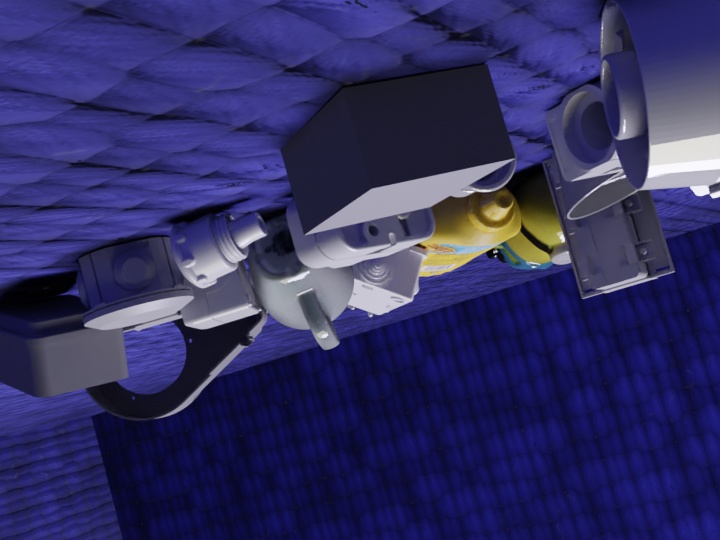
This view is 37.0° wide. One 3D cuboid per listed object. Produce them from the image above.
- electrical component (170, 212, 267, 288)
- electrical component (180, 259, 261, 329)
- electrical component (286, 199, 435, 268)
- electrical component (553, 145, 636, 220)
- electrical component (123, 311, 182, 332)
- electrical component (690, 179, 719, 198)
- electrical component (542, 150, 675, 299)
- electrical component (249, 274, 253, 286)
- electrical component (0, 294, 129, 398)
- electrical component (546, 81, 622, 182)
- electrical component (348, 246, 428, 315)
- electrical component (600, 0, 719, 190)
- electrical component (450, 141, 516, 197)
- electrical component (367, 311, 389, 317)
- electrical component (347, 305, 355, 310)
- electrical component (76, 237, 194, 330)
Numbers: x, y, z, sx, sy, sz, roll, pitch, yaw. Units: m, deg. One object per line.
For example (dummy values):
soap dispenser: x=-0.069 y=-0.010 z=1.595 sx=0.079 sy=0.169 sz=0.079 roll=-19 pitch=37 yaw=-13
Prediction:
electrical component: x=-0.094 y=-0.019 z=0.731 sx=0.062 sy=0.048 sz=0.048 roll=-24 pitch=173 yaw=11
electrical component: x=-0.120 y=0.012 z=0.863 sx=0.061 sy=0.061 sz=0.096 roll=-17 pitch=175 yaw=-1
electrical component: x=-0.002 y=-0.035 z=0.768 sx=0.095 sy=0.053 sz=0.059 roll=-11 pitch=172 yaw=-42
electrical component: x=0.192 y=-0.082 z=0.791 sx=0.099 sy=0.064 sz=0.099 roll=-16 pitch=174 yaw=-2
electrical component: x=-0.178 y=0.023 z=0.909 sx=0.081 sy=0.042 sz=0.064 roll=-17 pitch=173 yaw=0
electrical component: x=0.301 y=-0.106 z=0.810 sx=0.121 sy=0.063 sz=0.079 roll=-20 pitch=132 yaw=37
electrical component: x=0.199 y=-0.046 z=0.881 sx=0.079 sy=0.121 sz=0.063 roll=-19 pitch=171 yaw=26
electrical component: x=-0.082 y=0.003 z=0.980 sx=0.040 sy=0.040 sz=0.078 roll=-15 pitch=174 yaw=-9
electrical component: x=-0.239 y=0.056 z=0.841 sx=0.078 sy=0.057 sz=0.113 roll=-11 pitch=-170 yaw=-36
electrical component: x=0.165 y=-0.094 z=0.684 sx=0.056 sy=0.050 sz=0.089 roll=-13 pitch=173 yaw=-30
electrical component: x=0.000 y=0.000 z=0.947 sx=0.100 sy=0.048 sz=0.100 roll=20 pitch=163 yaw=-15
electrical component: x=0.147 y=-0.087 z=0.498 sx=0.064 sy=0.099 sz=0.099 roll=-10 pitch=174 yaw=3
electrical component: x=0.074 y=-0.070 z=0.720 sx=0.044 sy=0.044 sz=0.065 roll=-15 pitch=179 yaw=-11
electrical component: x=0.010 y=0.010 z=1.120 sx=0.083 sy=0.075 sz=0.047 roll=-14 pitch=174 yaw=-18
electrical component: x=-0.040 y=0.024 z=1.159 sx=0.079 sy=0.043 sz=0.077 roll=33 pitch=-154 yaw=33
electrical component: x=-0.165 y=0.011 z=0.779 sx=0.080 sy=0.051 sz=0.080 roll=-16 pitch=174 yaw=-2
